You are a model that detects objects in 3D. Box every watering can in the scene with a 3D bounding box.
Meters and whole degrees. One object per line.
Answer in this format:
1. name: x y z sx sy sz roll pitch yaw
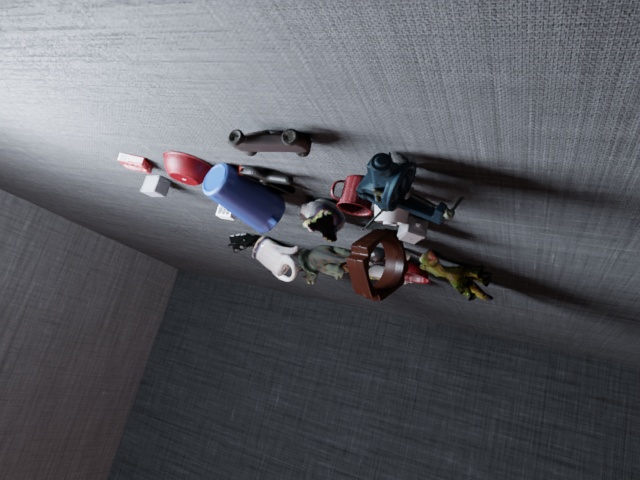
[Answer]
1. watering can: -0.182 0.062 2.207 0.225 0.106 0.340 36 150 11

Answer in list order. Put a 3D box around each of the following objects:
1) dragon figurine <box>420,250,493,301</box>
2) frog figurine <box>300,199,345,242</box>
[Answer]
1. dragon figurine: 0.488 0.131 1.912 0.245 0.123 0.404 26 173 37
2. frog figurine: 0.005 -0.080 1.582 0.137 0.120 0.162 10 -157 -11
